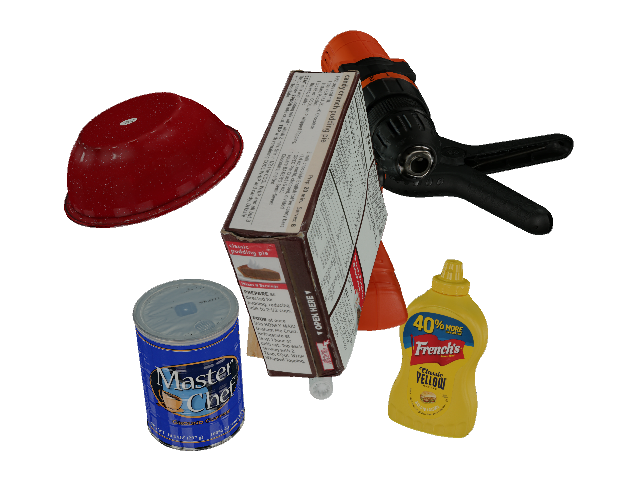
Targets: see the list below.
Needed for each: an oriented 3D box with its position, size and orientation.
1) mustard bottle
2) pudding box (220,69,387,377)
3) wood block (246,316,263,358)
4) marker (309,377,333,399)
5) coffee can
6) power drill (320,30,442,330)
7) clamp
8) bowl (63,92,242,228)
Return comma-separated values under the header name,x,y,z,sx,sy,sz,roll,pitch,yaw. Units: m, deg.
name,x,y,z,sx,sy,sz,roll,pitch,yaw
mustard bottle,0.133,0.115,1.171,0.096,0.192,0.058,12,14,22
pudding box,-0.003,-0.009,0.477,0.039,0.090,0.113,0,43,17
wood block,-0.042,0.052,1.445,0.090,0.206,0.090,8,22,6
marker,-0.003,0.090,0.897,0.020,0.020,0.121,0,28,-4
coffee can,-0.130,0.124,1.070,0.103,0.140,0.103,-1,32,0
power drill,0.037,-0.033,0.741,0.057,0.188,0.184,-2,31,-11
clamp,0.129,-0.070,0.987,0.210,0.036,0.164,13,33,21
bowl,-0.149,-0.077,0.888,0.162,0.055,0.162,-15,31,9
